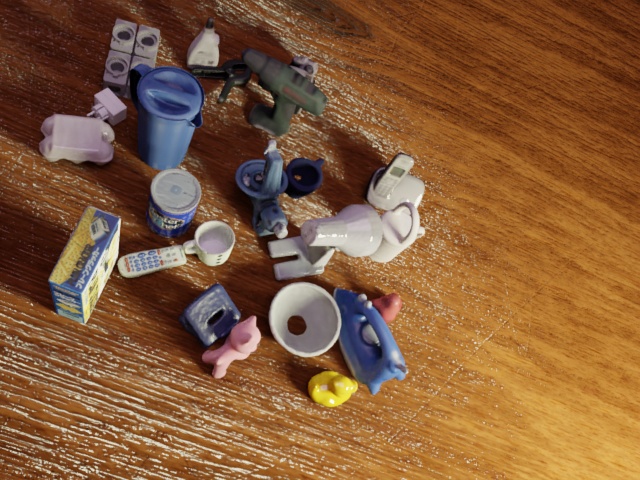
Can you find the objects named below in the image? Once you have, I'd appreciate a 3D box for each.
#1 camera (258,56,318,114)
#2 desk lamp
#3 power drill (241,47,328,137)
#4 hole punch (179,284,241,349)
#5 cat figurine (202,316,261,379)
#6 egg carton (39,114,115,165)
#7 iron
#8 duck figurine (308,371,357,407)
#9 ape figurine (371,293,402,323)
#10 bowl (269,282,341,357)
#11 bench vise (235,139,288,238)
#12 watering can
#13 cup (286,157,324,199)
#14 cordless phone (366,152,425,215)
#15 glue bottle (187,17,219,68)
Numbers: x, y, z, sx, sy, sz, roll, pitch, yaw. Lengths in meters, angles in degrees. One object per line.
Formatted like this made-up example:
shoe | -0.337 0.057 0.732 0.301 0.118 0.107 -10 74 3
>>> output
camera | -0.084 -0.428 1.504 0.137 0.100 0.143 20 62 -12
desk lamp | 0.012 0.005 1.293 0.204 0.213 0.118 -10 72 -25
power drill | -0.105 -0.350 1.401 0.230 0.208 0.075 23 62 -11
hole punch | -0.226 0.160 1.204 0.101 0.091 0.109 46 60 2
cat figurine | -0.174 0.219 1.184 0.128 0.117 0.067 -39 85 -30
egg carton | -0.531 -0.218 1.258 0.151 0.069 0.107 1 68 -21
iron | 0.112 0.206 1.288 0.119 0.141 0.258 -21 77 -27
duck figurine | 0.031 0.318 1.240 0.105 0.086 0.077 7 66 -18
ape figurine | 0.163 0.153 1.359 0.078 0.092 0.076 15 63 -15
bowl | -0.042 0.183 1.276 0.168 0.074 0.167 8 66 -18
bench vise | -0.105 -0.118 1.296 0.122 0.219 0.207 -35 84 -29
watering can | 0.176 -0.022 1.380 0.173 0.193 0.101 -23 78 -28
cup | -0.042 -0.150 1.406 0.091 0.094 0.118 45 60 2
cordless phone | 0.211 -0.147 1.452 0.148 0.184 0.094 14 64 -15
glue bottle | -0.280 -0.484 1.410 0.078 0.173 0.037 2 68 -20
